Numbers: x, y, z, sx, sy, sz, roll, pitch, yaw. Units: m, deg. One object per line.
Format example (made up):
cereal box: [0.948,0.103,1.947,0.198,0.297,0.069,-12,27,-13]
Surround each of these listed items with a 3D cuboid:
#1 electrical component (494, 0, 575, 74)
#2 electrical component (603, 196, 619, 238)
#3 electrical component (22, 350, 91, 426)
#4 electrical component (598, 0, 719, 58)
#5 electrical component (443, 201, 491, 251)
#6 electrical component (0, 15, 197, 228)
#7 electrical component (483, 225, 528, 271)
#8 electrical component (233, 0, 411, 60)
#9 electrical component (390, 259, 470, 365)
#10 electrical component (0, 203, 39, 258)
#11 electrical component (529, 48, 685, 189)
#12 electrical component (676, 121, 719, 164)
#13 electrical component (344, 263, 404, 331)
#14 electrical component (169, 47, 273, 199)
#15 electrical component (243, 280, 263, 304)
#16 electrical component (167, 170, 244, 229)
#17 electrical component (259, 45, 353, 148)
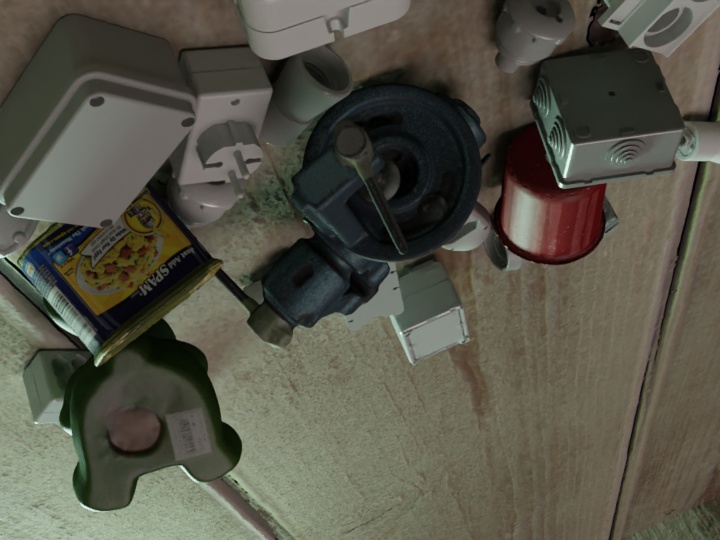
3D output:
electrical component: [0.110,-0.156,0.712,0.048,0.048,0.062,-11,157,-24]
electrical component: [0.207,-0.054,0.965,0.040,0.046,0.040,-19,152,-10]
electrical component: [-0.237,0.106,0.892,0.083,0.047,0.075,4,142,-42]
electrical component: [0.212,-0.204,0.686,0.079,0.063,0.121,2,143,-41]
electrical component: [0.058,-0.038,0.879,0.079,0.043,0.077,-33,152,16]
electrical component: [-0.155,-0.081,0.617,0.078,0.057,0.113,7,139,-45]
electrical component: [0.144,-0.028,0.963,0.055,0.048,0.066,-23,154,-18]
electrical component: [-0.022,-0.162,0.582,0.095,0.053,0.059,-20,152,-8]
electrical component: [0.061,0.040,0.999,0.062,0.061,0.096,-24,153,-1]
electrical component: [-0.229,-0.039,0.648,0.048,0.048,0.062,-31,145,13]
electrical component: [0.179,-0.113,0.782,0.100,0.099,0.048,-8,146,-5]
electrical component: [0.308,-0.113,0.949,0.065,0.044,0.044,-2,146,-28]
electrical component: [0.000,0.000,0.881,0.050,0.055,0.089,-20,149,-4]
electrical component: [-0.083,-0.079,0.657,0.047,0.075,0.083,-10,149,-25]
electrical component: [-0.062,0.018,0.879,0.055,0.045,0.045,-36,151,20]
electrical component: [-0.110,-0.050,0.724,0.048,0.048,0.062,-5,154,-33]
electrical component: [-0.041,-0.108,0.680,0.044,0.044,0.065,4,147,-42]
